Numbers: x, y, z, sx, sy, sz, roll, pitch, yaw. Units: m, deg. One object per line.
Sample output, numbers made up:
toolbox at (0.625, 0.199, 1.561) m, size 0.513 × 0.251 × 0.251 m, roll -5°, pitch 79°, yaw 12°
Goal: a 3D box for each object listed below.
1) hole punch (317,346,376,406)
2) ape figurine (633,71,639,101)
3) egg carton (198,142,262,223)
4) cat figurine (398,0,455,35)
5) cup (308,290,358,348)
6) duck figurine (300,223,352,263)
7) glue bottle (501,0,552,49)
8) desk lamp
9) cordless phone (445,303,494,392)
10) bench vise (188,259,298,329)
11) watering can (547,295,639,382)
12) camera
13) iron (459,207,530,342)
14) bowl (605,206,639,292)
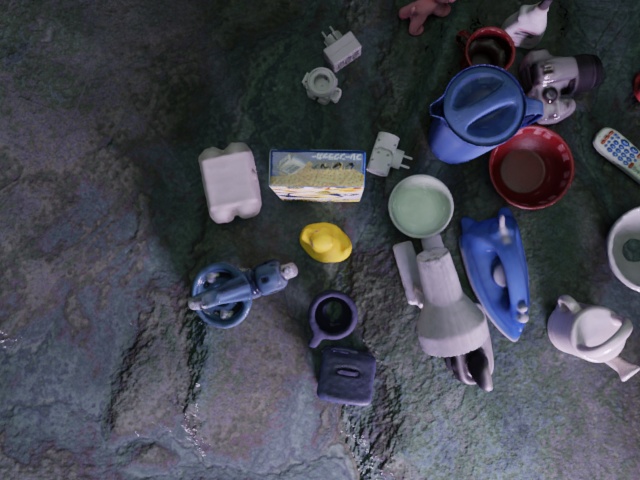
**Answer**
hole punch at (0.048, 0.254, 1.080) m, size 0.108 × 0.091 × 0.101 m, roll 8°, pitch 88°, yaw 2°
ape figurine at (0.644, -0.301, 1.085) m, size 0.078 × 0.092 × 0.076 m, roll -17°, pitch 87°, yaw 1°
egg carton at (-0.172, -0.111, 1.109) m, size 0.107 × 0.069 × 0.150 m, roll -13°, pitch 88°, yaw 1°
cat figurine at (0.217, -0.466, 1.088) m, size 0.128 × 0.118 × 0.067 m, roll -37°, pitch 87°, yaw 0°
cup at (0.018, 0.149, 1.082) m, size 0.091 × 0.095 × 0.118 m, roll 33°, pitch 89°, yaw 3°
duck figurine at (0.010, 0.004, 1.092) m, size 0.104 × 0.086 × 0.077 m, roll 21°, pitch 89°, yaw 2°
glue bottle at (0.388, -0.405, 1.054) m, size 0.078 × 0.173 × 0.037 m, roll 13°, pitch 88°, yaw 2°
desk lamp at (0.207, 0.092, 1.021) m, size 0.118 × 0.213 × 0.203 m, roll -17°, pitch 87°, yaw 1°
cordless phone at (0.280, 0.192, 1.029) m, size 0.094 × 0.185 × 0.148 m, roll -12°, pitch 87°, yaw 1°
bench vise at (-0.151, 0.078, 1.027) m, size 0.207 × 0.219 × 0.121 m, roll -38°, pitch 87°, yaw 0°
watering can at (0.495, 0.171, 1.020) m, size 0.173 × 0.194 × 0.101 m, roll 29°, pitch 89°, yaw 3°
camera at (0.463, -0.297, 1.085) m, size 0.137 × 0.101 × 0.143 m, roll -10°, pitch 88°, yaw 1°
iron at (0.345, 0.069, 1.054) m, size 0.118 × 0.141 × 0.258 m, roll -15°, pitch 88°, yaw 1°
bowl at (0.611, 0.018, 1.083) m, size 0.167 × 0.075 × 0.167 m, roll 0°, pitch 88°, yaw 1°
